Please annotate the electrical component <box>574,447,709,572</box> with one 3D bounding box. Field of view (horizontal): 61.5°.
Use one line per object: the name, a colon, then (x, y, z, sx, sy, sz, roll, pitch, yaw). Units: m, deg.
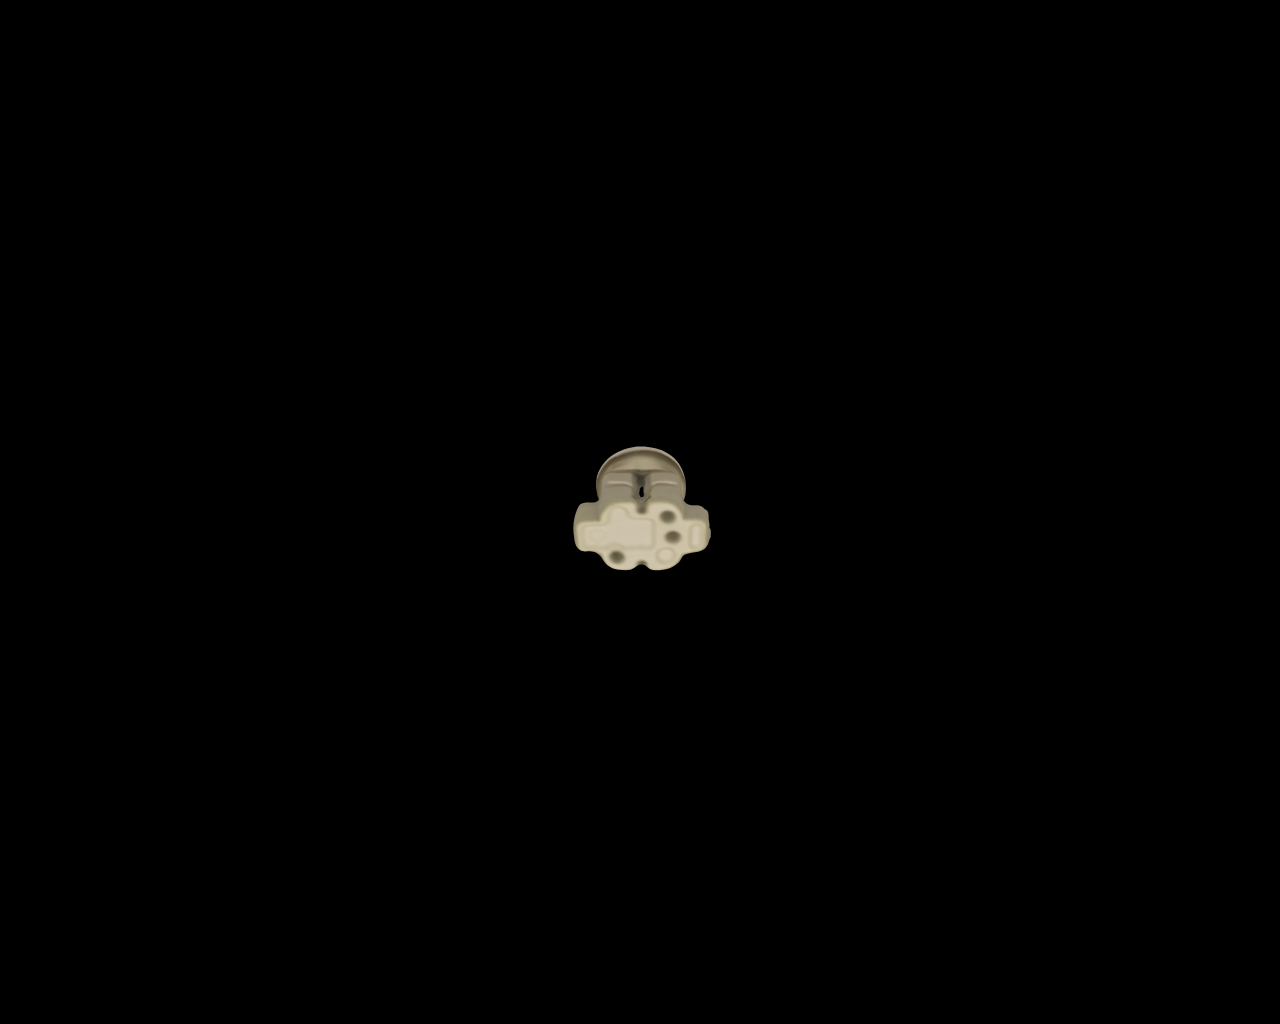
electrical component: (0.001, -0.003, 0.650, 0.078, 0.057, 0.057, 0, 37, 0)
